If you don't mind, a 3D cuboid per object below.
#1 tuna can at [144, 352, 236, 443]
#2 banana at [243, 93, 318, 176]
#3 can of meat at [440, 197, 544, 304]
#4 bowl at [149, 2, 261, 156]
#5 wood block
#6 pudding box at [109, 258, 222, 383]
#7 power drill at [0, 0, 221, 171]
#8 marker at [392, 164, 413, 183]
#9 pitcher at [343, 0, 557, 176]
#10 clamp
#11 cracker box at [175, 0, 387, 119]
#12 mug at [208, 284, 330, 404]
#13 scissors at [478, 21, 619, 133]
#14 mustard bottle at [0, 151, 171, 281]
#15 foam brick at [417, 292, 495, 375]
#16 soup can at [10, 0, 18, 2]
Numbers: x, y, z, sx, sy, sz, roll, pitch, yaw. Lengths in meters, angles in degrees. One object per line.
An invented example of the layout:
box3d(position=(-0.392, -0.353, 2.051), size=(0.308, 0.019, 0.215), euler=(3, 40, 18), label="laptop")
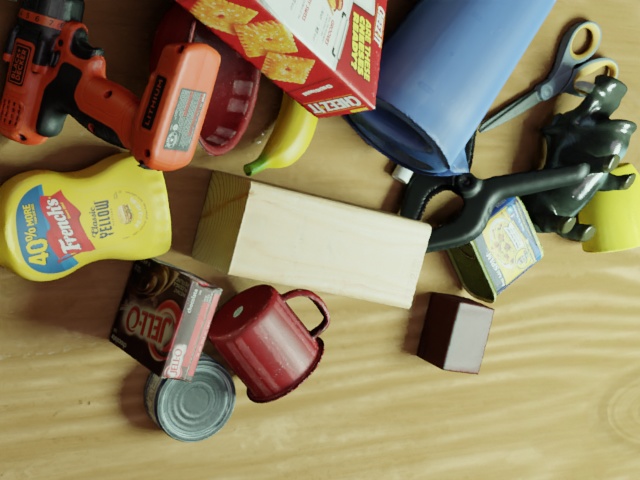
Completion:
box3d(position=(-0.126, 0.153, 1.041), size=(0.086, 0.034, 0.086), euler=(-7, 104, -28), label="tuna can")
box3d(position=(-0.025, -0.153, 1.019), size=(0.069, 0.037, 0.198), euler=(11, 88, -54), label="banana")
box3d(position=(0.189, 0.004, 1.172), size=(0.083, 0.058, 0.102), euler=(-37, 116, -19), label="can of meat")
box3d(position=(-0.106, -0.158, 0.944), size=(0.162, 0.055, 0.162), euler=(9, 90, -72), label="bowl")
box3d(position=(-0.007, 0.001, 1.041), size=(0.205, 0.091, 0.090), euler=(13, 94, -31), label="wood block")
box3d(position=(-0.141, 0.069, 0.967), size=(0.039, 0.114, 0.090), euler=(18, 91, -35), label="pudding box")
box3d(position=(-0.173, -0.147, 0.865), size=(0.057, 0.188, 0.184), euler=(-5, 115, -59), label="power drill")
box3d(position=(0.112, -0.116, 1.123), size=(0.020, 0.020, 0.121), euler=(31, 85, -31), label="marker")
box3d(position=(0.128, -0.198, 1.058), size=(0.242, 0.145, 0.149), euler=(-54, 145, -13), label="pitcher")
box3d(position=(0.164, -0.055, 1.113), size=(0.210, 0.165, 0.036), euler=(-51, 160, -3), label="clamp")
box3d(position=(-0.025, -0.225, 0.916), size=(0.213, 0.072, 0.164), euler=(35, 57, -49), label="cracker box")
box3d(position=(-0.046, 0.091, 1.036), size=(0.117, 0.093, 0.081), euler=(-33, 112, 7), label="mug")
box3d(position=(0.253, -0.186, 1.189), size=(0.201, 0.016, 0.096), euler=(-16, 107, -26), label="scissors")
box3d(position=(-0.229, -0.016, 0.932), size=(0.191, 0.058, 0.096), euler=(-14, 109, -26), label="mustard bottle")
box3d(position=(0.149, 0.102, 1.173), size=(0.051, 0.053, 0.078), euler=(10, 97, -31), label="foam brick")
box3d(position=(-0.257, -0.253, 0.859), size=(0.068, 0.069, 0.102), euler=(21, 91, -31), label="soup can")
